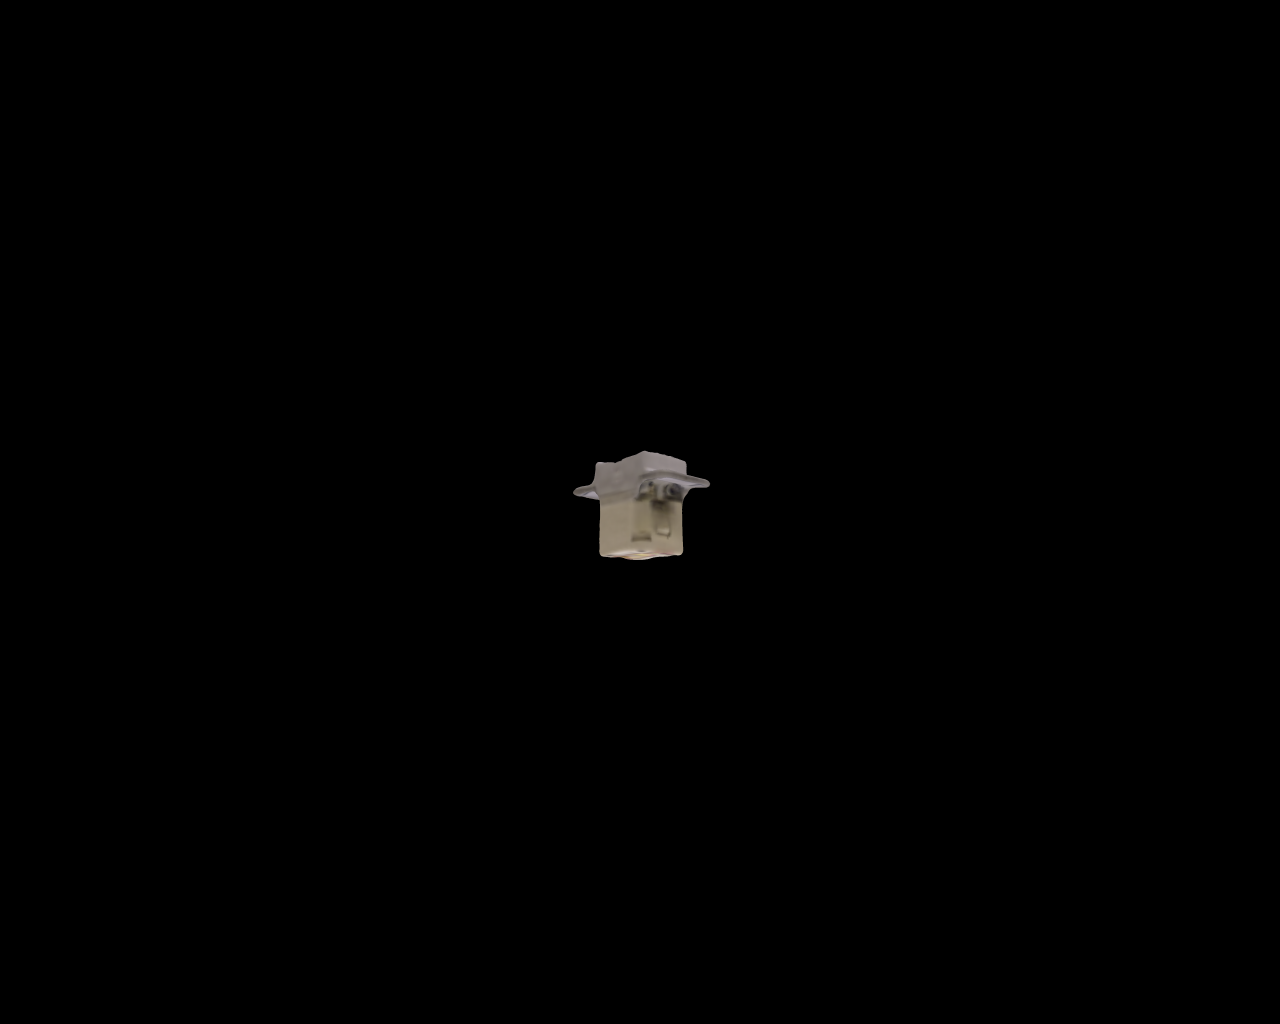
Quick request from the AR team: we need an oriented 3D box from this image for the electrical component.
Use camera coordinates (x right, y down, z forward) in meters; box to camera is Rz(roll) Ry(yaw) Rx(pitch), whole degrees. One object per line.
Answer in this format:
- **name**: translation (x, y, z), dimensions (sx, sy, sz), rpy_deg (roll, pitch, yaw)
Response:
- **electrical component**: translation (0.001, -0.003, 0.650), dimensions (0.042, 0.063, 0.081), rpy_deg (10, -15, -42)
